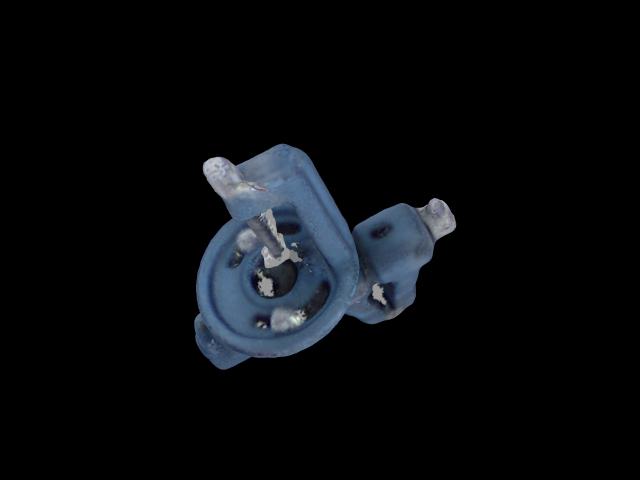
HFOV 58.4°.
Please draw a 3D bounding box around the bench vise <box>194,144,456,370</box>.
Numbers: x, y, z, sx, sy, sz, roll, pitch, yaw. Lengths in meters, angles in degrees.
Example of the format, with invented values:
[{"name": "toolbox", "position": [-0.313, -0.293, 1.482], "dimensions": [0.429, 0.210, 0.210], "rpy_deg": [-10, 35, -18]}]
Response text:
[{"name": "bench vise", "position": [-0.004, -0.006, 0.405], "dimensions": [0.208, 0.220, 0.121], "rpy_deg": [-36, 63, -21]}]
